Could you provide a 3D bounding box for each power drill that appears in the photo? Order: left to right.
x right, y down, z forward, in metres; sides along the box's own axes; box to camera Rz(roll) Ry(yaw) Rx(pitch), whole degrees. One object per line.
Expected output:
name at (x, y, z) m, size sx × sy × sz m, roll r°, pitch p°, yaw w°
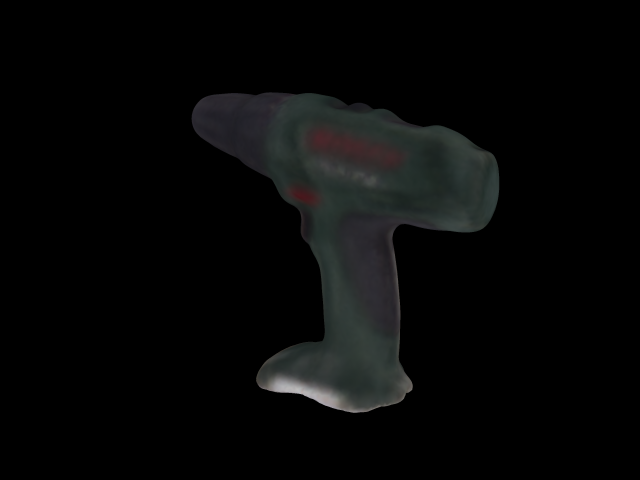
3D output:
power drill at (0.004, 0.001, 0.400) m, size 0.228 × 0.208 × 0.076 m, roll 5°, pitch 11°, yaw 28°
